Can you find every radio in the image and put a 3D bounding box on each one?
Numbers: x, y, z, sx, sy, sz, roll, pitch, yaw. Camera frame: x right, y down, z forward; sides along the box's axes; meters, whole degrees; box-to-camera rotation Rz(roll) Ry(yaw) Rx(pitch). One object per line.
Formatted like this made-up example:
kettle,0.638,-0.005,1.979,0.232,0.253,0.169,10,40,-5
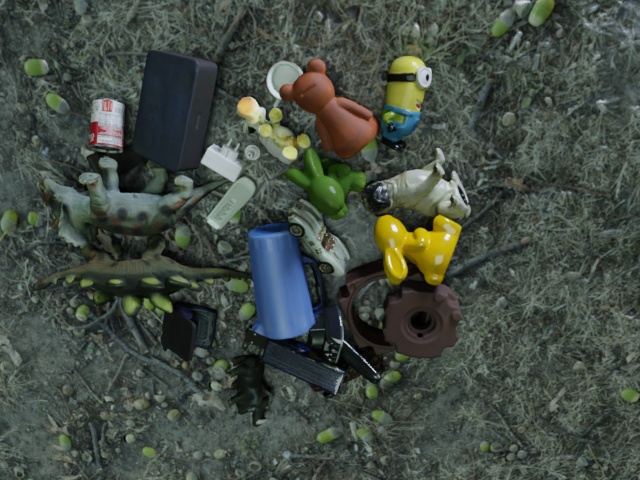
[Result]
radio,-0.303,-0.267,1.111,0.131,0.073,0.229,22,108,17

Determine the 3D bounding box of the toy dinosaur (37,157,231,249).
toy dinosaur,-0.394,-0.069,1.155,0.405,0.131,0.192,5,127,-19

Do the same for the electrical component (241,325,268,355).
electrical component,-0.155,0.236,1.317,0.063,0.021,0.094,22,110,-2

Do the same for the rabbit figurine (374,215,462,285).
rabbit figurine,0.188,0.017,1.123,0.173,0.122,0.162,26,83,8

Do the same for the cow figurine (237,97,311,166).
cow figurine,-0.104,-0.225,1.123,0.167,0.098,0.068,42,75,-4

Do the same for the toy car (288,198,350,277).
toy car,-0.002,-0.004,1.174,0.056,0.073,0.201,-17,123,33

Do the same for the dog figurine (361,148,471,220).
dog figurine,0.203,-0.081,1.147,0.191,0.121,0.172,-28,102,28

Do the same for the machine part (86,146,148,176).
machine part,-0.447,-0.175,1.192,0.139,0.039,0.084,-15,102,12

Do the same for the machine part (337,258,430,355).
machine part,0.155,0.149,1.226,0.201,0.087,0.200,-20,106,10

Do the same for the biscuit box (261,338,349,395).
biscuit box,-0.037,0.291,1.278,0.203,0.059,0.062,22,100,12

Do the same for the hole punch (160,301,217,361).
hole punch,-0.317,0.214,1.300,0.116,0.092,0.142,24,116,29

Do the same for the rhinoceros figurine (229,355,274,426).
rhinoceros figurine,-0.171,0.376,1.346,0.112,0.073,0.190,-3,107,-5

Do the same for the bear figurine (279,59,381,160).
bear figurine,0.021,-0.257,1.077,0.120,0.132,0.196,-42,96,16

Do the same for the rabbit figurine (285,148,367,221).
rabbit figurine,0.016,-0.115,1.101,0.159,0.170,0.121,42,107,-11

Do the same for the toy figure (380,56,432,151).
toy figure,0.165,-0.275,1.081,0.089,0.082,0.180,16,112,-3

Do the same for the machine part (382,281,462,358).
machine part,0.217,0.173,1.155,0.179,0.056,0.179,2,110,5

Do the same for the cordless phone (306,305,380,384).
cordless phone,0.064,0.246,1.200,0.184,0.089,0.146,40,154,17

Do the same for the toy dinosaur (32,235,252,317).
toy dinosaur,-0.373,0.082,1.191,0.471,0.199,0.105,-7,124,-26

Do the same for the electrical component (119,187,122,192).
electrical component,-0.452,-0.069,1.224,0.078,0.045,0.102,6,110,4

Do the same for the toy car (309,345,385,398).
toy car,0.061,0.321,1.313,0.202,0.053,0.089,-28,107,13
